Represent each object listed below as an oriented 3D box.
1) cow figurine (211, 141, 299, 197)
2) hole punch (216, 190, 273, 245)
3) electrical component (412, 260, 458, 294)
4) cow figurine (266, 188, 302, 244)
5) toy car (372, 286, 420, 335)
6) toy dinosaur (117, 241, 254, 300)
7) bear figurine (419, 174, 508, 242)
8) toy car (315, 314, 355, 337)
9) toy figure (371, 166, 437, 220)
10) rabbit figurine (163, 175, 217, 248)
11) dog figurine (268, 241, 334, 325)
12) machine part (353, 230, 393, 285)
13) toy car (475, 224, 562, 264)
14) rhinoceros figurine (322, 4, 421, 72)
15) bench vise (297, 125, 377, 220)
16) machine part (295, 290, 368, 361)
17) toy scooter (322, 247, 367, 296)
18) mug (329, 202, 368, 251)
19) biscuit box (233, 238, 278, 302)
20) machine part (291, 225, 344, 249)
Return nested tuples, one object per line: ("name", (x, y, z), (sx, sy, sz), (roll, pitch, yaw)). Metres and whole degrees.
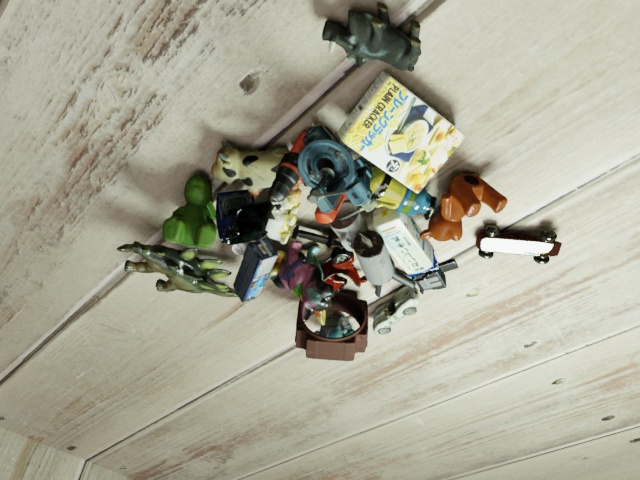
("cow figurine", (-0.153, -0.167, 1.221), (0.195, 0.085, 0.127), (-7, 131, 9))
("hole punch", (-0.187, -0.056, 1.268), (0.092, 0.142, 0.115), (38, 122, 28))
("electrical component", (0.315, 0.096, 1.451), (0.119, 0.048, 0.074), (-16, 131, 23))
("cow figurine", (-0.101, -0.073, 1.322), (0.098, 0.068, 0.167), (20, 132, 1))
("toy car", (0.213, 0.204, 1.548), (0.056, 0.073, 0.201), (25, 131, -22))
("toy dinosaur", (-0.350, 0.092, 1.437), (0.199, 0.105, 0.470), (2, 162, 27))
("bear figurine", (0.323, -0.052, 1.252), (0.120, 0.132, 0.195), (-6, 134, -28))
("toy car", (0.053, 0.273, 1.608), (0.109, 0.103, 0.161), (-8, 178, 27))
("toy figure", (0.183, -0.111, 1.242), (0.180, 0.082, 0.089), (19, 113, -2))
("rabbit figurine", (-0.293, -0.069, 1.301), (0.121, 0.170, 0.159), (10, 176, 0))
("dog figurine", (-0.051, 0.121, 1.383), (0.191, 0.219, 0.108), (-30, 146, 29))
("machine part", (0.134, 0.046, 1.327), (0.079, 0.079, 0.243), (-6, 151, 12))
("toy car", (0.493, 0.008, 1.342), (0.202, 0.053, 0.089), (4, 124, 8))
("rhinoceros figurine", (0.099, -0.374, 1.006), (0.190, 0.073, 0.112), (15, 144, -10))
("bench vise", (0.030, -0.118, 1.106), (0.129, 0.241, 0.223), (-19, 113, 25))
("machine part", (0.035, 0.233, 1.506), (0.201, 0.201, 0.087), (4, 132, 2))
("toy scooter", (0.050, 0.102, 1.469), (0.135, 0.075, 0.184), (33, 124, -24))
("mug", (0.080, -0.022, 1.326), (0.081, 0.109, 0.107), (-15, 143, 24))
("biscuit box", (-0.171, 0.081, 1.396), (0.059, 0.063, 0.202), (-19, 153, -35))
("machine part", (-0.003, -0.004, 1.370), (0.139, 0.084, 0.039), (16, 97, -1))
